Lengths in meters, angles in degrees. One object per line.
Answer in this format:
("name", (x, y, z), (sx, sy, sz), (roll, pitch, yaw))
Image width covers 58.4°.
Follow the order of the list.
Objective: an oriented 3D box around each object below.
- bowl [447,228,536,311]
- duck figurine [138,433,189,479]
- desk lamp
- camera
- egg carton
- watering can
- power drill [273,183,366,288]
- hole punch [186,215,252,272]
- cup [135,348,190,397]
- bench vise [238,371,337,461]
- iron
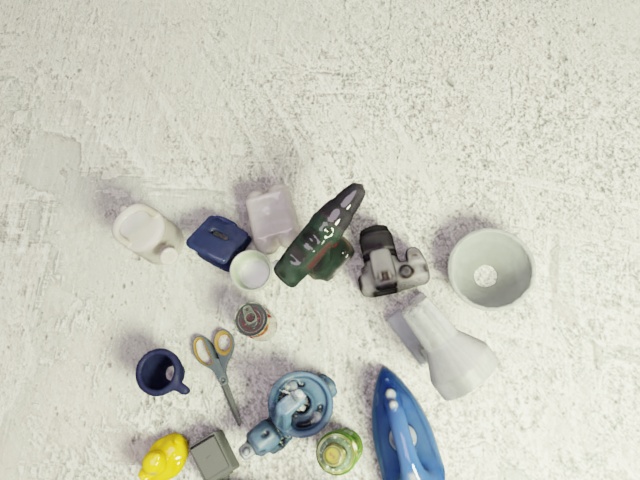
("bowl", (0.335, 0.064, 1.133), (0.167, 0.075, 0.167), (-2, 74, 7))
("duck figurine", (-0.308, 0.424, 1.109), (0.077, 0.086, 0.104), (39, 82, 16))
("desk lamp", (0.212, 0.185, 1.042), (0.118, 0.214, 0.203), (-38, 73, -4))
("camera", (0.139, 0.035, 1.154), (0.143, 0.101, 0.137), (-13, 73, 4))
("egg carton", (-0.101, -0.045, 1.225), (0.107, 0.069, 0.150), (-17, 73, 2))
("watering can", (-0.356, -0.016, 1.185), (0.172, 0.194, 0.101), (19, 77, 13))
("power drill", (0.010, 0.004, 1.123), (0.075, 0.208, 0.230), (40, 83, 16))
("hole punch", (-0.214, 0.001, 1.216), (0.108, 0.091, 0.101), (25, 79, 14))
("cup", (-0.297, 0.274, 1.146), (0.117, 0.095, 0.092), (29, 80, 14))
("bench vise", (-0.057, 0.328, 1.033), (0.121, 0.220, 0.207), (30, 80, 15))
("iron", (0.148, 0.353, 1.040), (0.118, 0.141, 0.258), (-17, 73, 3))
